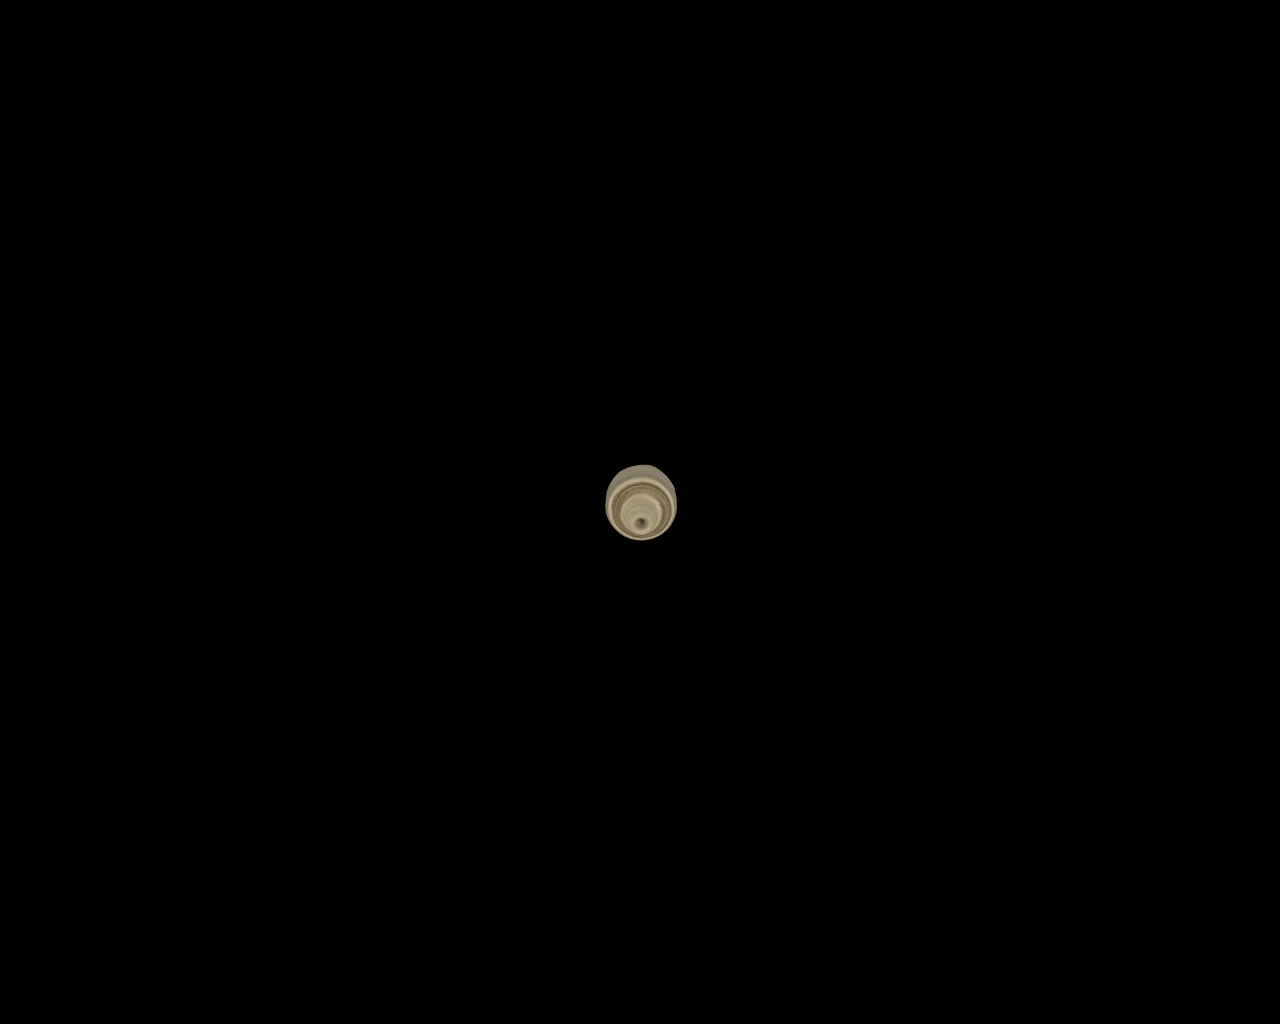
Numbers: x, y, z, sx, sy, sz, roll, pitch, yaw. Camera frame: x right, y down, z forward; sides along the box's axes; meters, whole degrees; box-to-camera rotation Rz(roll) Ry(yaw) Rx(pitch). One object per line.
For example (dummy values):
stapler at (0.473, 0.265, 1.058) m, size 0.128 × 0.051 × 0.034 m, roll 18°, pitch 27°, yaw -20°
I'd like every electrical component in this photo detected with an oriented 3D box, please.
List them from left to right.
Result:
electrical component at (0.001, -0.003, 0.650) m, size 0.043 × 0.043 × 0.062 m, roll 0°, pitch 18°, yaw 0°
